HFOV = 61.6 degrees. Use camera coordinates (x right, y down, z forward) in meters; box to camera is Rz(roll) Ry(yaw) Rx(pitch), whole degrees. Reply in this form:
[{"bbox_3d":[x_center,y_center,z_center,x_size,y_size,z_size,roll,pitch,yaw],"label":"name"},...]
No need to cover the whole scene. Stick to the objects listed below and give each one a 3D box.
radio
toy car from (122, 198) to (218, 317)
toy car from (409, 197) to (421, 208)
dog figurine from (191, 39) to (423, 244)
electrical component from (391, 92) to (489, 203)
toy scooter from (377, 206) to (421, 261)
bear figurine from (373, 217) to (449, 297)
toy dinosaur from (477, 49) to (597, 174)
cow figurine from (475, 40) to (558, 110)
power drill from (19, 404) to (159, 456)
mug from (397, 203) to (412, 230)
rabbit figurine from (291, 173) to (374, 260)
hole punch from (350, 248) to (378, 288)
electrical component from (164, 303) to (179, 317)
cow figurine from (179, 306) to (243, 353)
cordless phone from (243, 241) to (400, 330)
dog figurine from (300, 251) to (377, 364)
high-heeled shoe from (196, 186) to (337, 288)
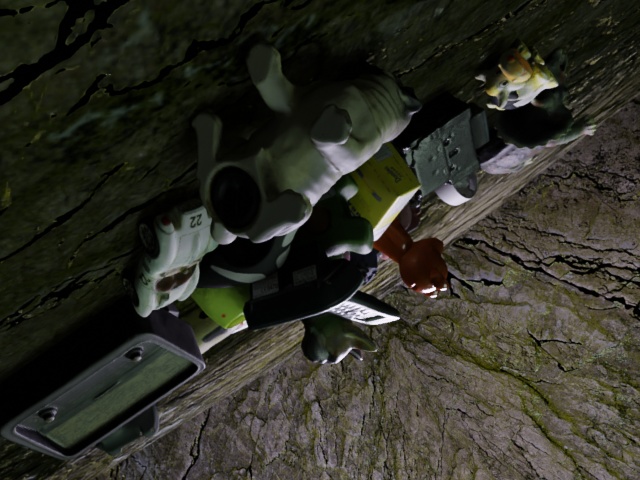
[{"bbox_3d":[-0.279,0.176,0.686,0.229,0.073,0.131,-35,139,0],"label":"radio"},{"bbox_3d":[-0.158,0.021,0.572,0.073,0.056,0.201,-25,164,-38],"label":"toy car"},{"bbox_3d":[0.213,-0.133,0.970,0.089,0.053,0.202,-51,-179,-37],"label":"toy car"},{"bbox_3d":[-0.003,-0.075,0.472,0.172,0.121,0.190,-40,168,28],"label":"dog figurine"},{"bbox_3d":[0.167,-0.131,0.739,0.134,0.058,0.114,-34,137,-3],"label":"electrical component"},{"bbox_3d":[0.167,-0.021,1.221,0.135,0.075,0.183,-33,162,-13],"label":"toy scooter"},{"bbox_3d":[0.146,-0.004,0.884,0.132,0.196,0.120,-52,168,-11],"label":"bear figurine"},{"bbox_3d":[0.375,-0.192,1.049,0.192,0.131,0.404,-18,167,-18],"label":"toy dinosaur"},{"bbox_3d":[0.264,-0.222,0.753,0.098,0.068,0.167,-36,168,34],"label":"cow figurine"},{"bbox_3d":[-0.332,0.258,0.837,0.232,0.086,0.207,-29,149,-5],"label":"power drill"},{"bbox_3d":[0.107,-0.030,1.018,0.109,0.081,0.107,-36,178,-19],"label":"mug"},{"bbox_3d":[-0.002,-0.002,0.740,0.159,0.121,0.170,-29,165,2],"label":"rabbit figurine"},{"bbox_3d":[0.071,0.036,1.106,0.092,0.116,0.142,-38,170,-26],"label":"hole punch"},{"bbox_3d":[-0.241,0.113,0.777,0.063,0.021,0.094,-34,168,-2],"label":"electrical component"},{"bbox_3d":[-0.167,0.124,0.880,0.195,0.085,0.127,-33,174,-7],"label":"cow figurine"},{"bbox_3d":[0.008,0.083,0.694,0.147,0.089,0.184,-20,148,32],"label":"cordless phone"},{"bbox_3d":[0.018,0.086,0.851,0.191,0.219,0.108,-38,173,-28],"label":"dog figurine"},{"bbox_3d":[-0.082,-0.022,0.586,0.249,0.086,0.145,-36,156,11],"label":"high-heeled shoe"}]
